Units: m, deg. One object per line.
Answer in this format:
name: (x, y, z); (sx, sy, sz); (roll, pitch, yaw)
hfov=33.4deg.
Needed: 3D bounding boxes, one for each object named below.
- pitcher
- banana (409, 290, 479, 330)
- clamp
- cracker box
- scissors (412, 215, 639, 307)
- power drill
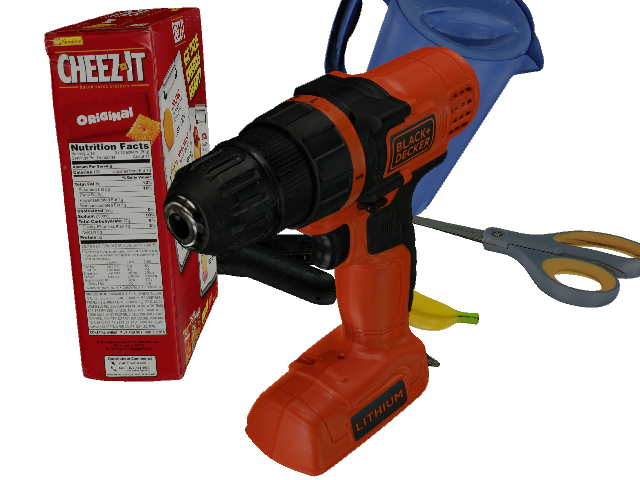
pitcher: (0.086, -0.137, 1.017); (0.144, 0.149, 0.243); (-11, -33, -28)
banana: (0.087, 0.057, 1.178); (0.069, 0.037, 0.198); (3, 20, -35)
clamp: (-0.063, 0.013, 0.879); (0.210, 0.036, 0.164); (6, 12, 7)
cracker box: (-0.116, -0.037, 0.694); (0.072, 0.214, 0.164); (-2, 16, 4)
scissors: (0.131, 0.010, 0.761); (0.202, 0.016, 0.096); (6, 30, 15)
power drill: (0.004, 0.016, 0.495); (0.057, 0.188, 0.184); (28, 41, 32)
